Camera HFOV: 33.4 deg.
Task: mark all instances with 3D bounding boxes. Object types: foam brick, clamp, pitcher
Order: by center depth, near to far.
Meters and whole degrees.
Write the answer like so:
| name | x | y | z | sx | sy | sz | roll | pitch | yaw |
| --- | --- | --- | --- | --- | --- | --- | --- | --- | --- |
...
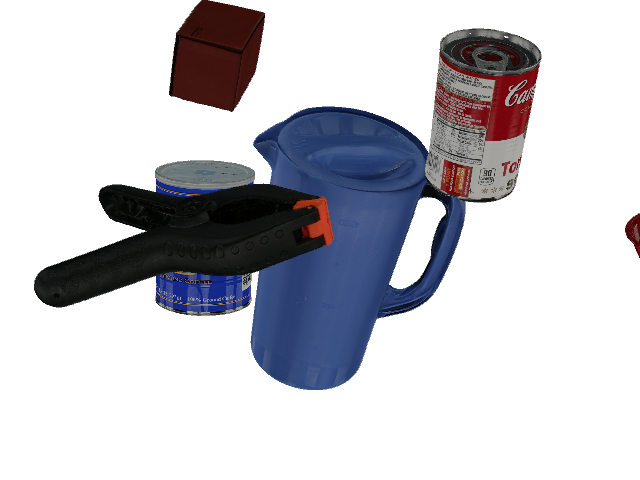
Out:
| name | x | y | z | sx | sy | sz | roll | pitch | yaw |
| --- | --- | --- | --- | --- | --- | --- | --- | --- | --- |
| clamp | -0.081 | 0.001 | 0.627 | 0.172 | 0.039 | 0.120 | -2 | 36 | 24 |
| foam brick | -0.078 | -0.143 | 0.814 | 0.053 | 0.051 | 0.078 | 14 | 34 | 4 |
| pitcher | 0.018 | 0.016 | 0.949 | 0.144 | 0.243 | 0.149 | -15 | 43 | -33 |

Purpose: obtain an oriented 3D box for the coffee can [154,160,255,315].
| name | x | y | z | sx | sy | sz | roll | pitch | yaw |
| --- | --- | --- | --- | --- | --- | --- | --- | --- | --- |
| coffee can | -0.121 | -0.005 | 1.113 | 0.103 | 0.140 | 0.103 | 2 | 17 | -1 |

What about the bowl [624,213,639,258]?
| name | x | y | z | sx | sy | sz | roll | pitch | yaw |
| --- | --- | --- | --- | --- | --- | --- | --- | --- | --- |
| bowl | 0.397 | 0.015 | 1.101 | 0.162 | 0.055 | 0.162 | -4 | 23 | 1 |

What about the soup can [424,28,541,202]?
| name | x | y | z | sx | sy | sz | roll | pitch | yaw |
| --- | --- | --- | --- | --- | --- | --- | --- | --- | --- |
| soup can | 0.110 | -0.086 | 0.739 | 0.068 | 0.102 | 0.068 | 3 | 34 | -2 |
